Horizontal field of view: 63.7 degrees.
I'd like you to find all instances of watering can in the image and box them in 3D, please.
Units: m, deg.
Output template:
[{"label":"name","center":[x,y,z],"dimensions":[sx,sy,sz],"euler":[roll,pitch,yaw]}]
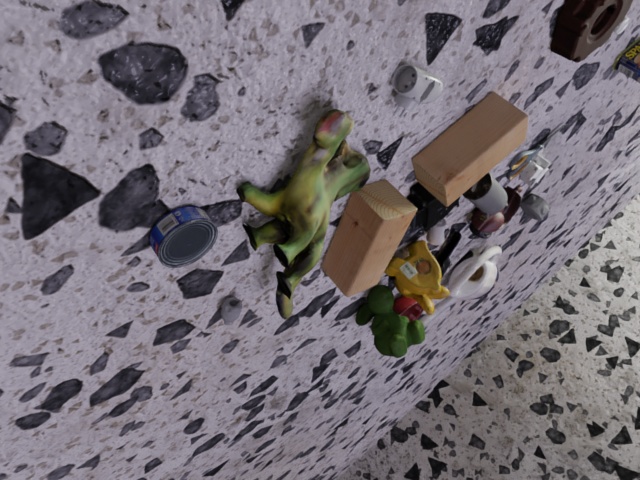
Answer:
[{"label":"watering can","center":[0.449,0.152,1.622],"dimensions":[0.345,0.105,0.223],"euler":[-49,152,13]}]

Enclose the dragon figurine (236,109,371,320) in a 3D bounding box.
[{"label":"dragon figurine","center":[0.002,-0.041,0.810],"dimensions":[0.246,0.123,0.401],"euler":[-39,154,-22]}]
